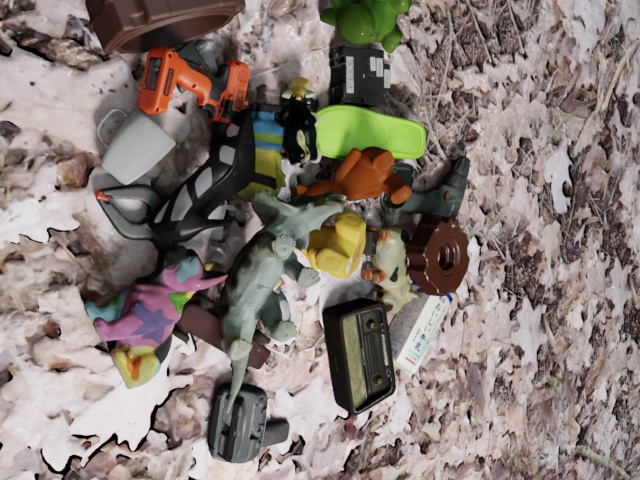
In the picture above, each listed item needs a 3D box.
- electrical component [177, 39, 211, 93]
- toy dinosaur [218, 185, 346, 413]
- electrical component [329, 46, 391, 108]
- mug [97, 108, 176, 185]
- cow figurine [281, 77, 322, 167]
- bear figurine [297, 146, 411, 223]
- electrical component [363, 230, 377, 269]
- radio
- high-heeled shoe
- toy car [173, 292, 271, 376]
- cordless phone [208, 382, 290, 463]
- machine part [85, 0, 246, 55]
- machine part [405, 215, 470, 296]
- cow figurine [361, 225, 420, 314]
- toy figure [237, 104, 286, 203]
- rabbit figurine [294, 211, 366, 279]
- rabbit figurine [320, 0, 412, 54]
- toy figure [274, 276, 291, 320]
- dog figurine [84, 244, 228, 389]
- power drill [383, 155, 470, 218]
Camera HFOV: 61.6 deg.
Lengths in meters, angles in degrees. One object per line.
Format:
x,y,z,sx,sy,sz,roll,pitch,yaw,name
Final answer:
-0.220,-0.299,0.919,0.094,0.021,0.063,-48,119,-20,electrical component
-0.106,0.073,0.919,0.131,0.192,0.404,27,98,-30,toy dinosaur
0.085,-0.330,1.100,0.134,0.058,0.114,-4,100,-34,electrical component
-0.304,-0.149,0.850,0.109,0.081,0.107,38,81,-17,mug
-0.038,-0.221,0.992,0.068,0.098,0.167,-6,95,4,cow figurine
0.053,-0.097,1.039,0.196,0.132,0.120,-32,121,-3,bear figurine
0.078,0.007,1.134,0.045,0.078,0.102,-8,107,-58,electrical component
0.088,0.245,1.162,0.131,0.073,0.229,-16,105,-31,radio
-0.194,-0.110,0.896,0.086,0.145,0.249,64,31,-62,high-heeled shoe
-0.179,0.174,0.987,0.202,0.053,0.089,37,80,-27,toy car
-0.120,0.349,1.045,0.184,0.089,0.146,8,91,-46,cordless phone
-0.228,-0.345,0.797,0.201,0.202,0.087,-25,104,-29,machine part
0.262,0.036,1.177,0.179,0.056,0.179,-4,96,-42,machine part
0.160,0.067,1.188,0.127,0.086,0.194,2,94,-28,cow figurine
-0.112,-0.157,0.976,0.089,0.082,0.180,-1,101,-23,toy figure
-0.002,-0.003,1.037,0.162,0.173,0.122,48,62,-77,rabbit figurine
0.081,-0.429,1.019,0.170,0.159,0.121,-50,167,-50,rabbit figurine
-0.092,0.106,1.037,0.064,0.058,0.154,-44,124,-66,toy figure
-0.253,0.115,0.880,0.219,0.109,0.191,-28,114,-21,dog figurine
0.248,-0.111,1.232,0.207,0.086,0.232,17,89,-42,power drill
